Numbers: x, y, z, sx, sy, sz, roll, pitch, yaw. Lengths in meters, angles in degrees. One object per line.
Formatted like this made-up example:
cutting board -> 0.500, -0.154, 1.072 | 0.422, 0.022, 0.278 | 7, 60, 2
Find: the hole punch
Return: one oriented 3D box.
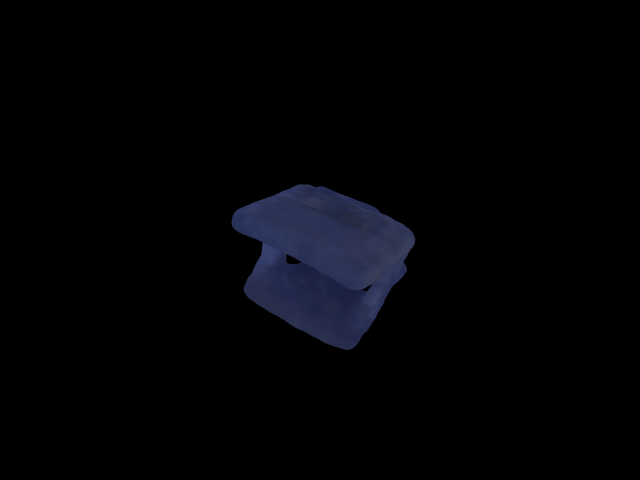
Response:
hole punch -> 0.004, 0.001, 0.400 | 0.108, 0.091, 0.101 | 25, 54, 20
